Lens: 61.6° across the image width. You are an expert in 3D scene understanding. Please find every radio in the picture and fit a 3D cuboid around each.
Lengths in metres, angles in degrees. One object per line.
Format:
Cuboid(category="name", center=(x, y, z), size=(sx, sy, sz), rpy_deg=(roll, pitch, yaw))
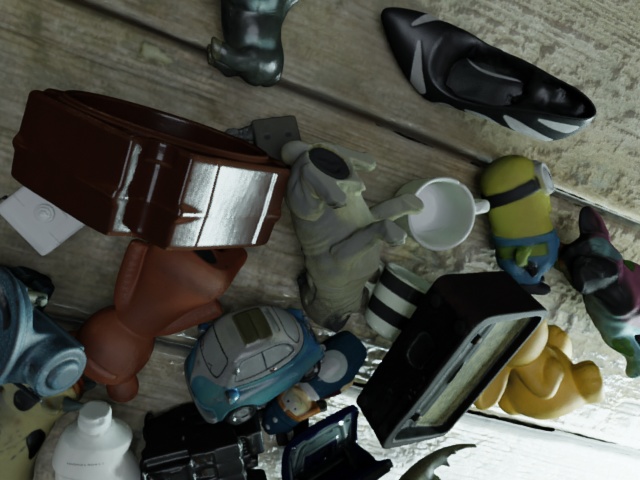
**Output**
Cuboid(category="radio", center=(0.146, 0.143, 0.632), size=(0.131, 0.073, 0.229), rpy_deg=(4, 124, -38))

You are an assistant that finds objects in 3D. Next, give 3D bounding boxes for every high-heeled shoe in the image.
Cuboid(category="high-heeled shoe", center=(0.186, -0.189, 0.603), size=(0.248, 0.145, 0.086), rpy_deg=(28, 91, -19))

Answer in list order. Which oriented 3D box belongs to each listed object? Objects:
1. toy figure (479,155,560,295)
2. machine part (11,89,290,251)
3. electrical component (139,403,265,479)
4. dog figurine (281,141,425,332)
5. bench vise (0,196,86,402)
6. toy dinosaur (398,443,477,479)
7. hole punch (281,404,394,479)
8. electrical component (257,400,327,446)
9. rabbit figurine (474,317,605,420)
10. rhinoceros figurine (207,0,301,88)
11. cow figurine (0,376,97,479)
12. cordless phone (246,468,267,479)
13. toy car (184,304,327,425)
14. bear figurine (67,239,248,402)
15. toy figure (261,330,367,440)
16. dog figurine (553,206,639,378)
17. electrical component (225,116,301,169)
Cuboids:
Cuboid(category="toy figure", center=(0.256, -0.019, 0.687), size=(0.089, 0.082, 0.180), rpy_deg=(-12, 105, -15))
Cuboid(category="machine part", center=(-0.146, -0.067, 0.491), size=(0.201, 0.202, 0.087), rpy_deg=(-2, 116, -59))
Cuboid(category="electrical component", center=(-0.133, 0.233, 0.612), size=(0.134, 0.115, 0.058), rpy_deg=(-11, 107, -14))
Cuboid(category="dog figurine", center=(-0.002, 0.001, 0.603), size=(0.172, 0.121, 0.190), rpy_deg=(45, 128, 10))
Cuboid(category="bench vise", center=(-0.325, 0.054, 0.462), size=(0.224, 0.240, 0.129), rpy_deg=(42, 96, 24))
Cuboid(category="toy dinosaur", center=(0.051, 0.433, 0.662), size=(0.199, 0.105, 0.471), rpy_deg=(27, 62, 13))
Cuboid(category="hole punch", center=(0.011, 0.275, 0.661), size=(0.142, 0.115, 0.092), rpy_deg=(-22, 67, -34))
Cuboid(category="electrical component", center=(-0.036, 0.232, 0.686), size=(0.094, 0.021, 0.063), rpy_deg=(-3, 101, -15))
Cuboid(category="rabbit figurine", center=(0.262, 0.150, 0.702), size=(0.162, 0.122, 0.173), rpy_deg=(-24, 127, 13))
Cuboid(category="rhinoceros figurine", center=(-0.064, -0.259, 0.562), size=(0.112, 0.073, 0.190), rpy_deg=(6, 99, -14))
Cuboid(category="cow figurine", center=(-0.325, 0.200, 0.573), size=(0.127, 0.085, 0.194), rpy_deg=(18, 93, -11))
Cuboid(category="cordless phone", center=(-0.130, 0.382, 0.660), size=(0.146, 0.089, 0.184), rpy_deg=(9, 102, -16))
Cuboid(category="toy car", center=(-0.075, 0.124, 0.598), size=(0.162, 0.109, 0.102), rpy_deg=(-21, 144, -13))
Cuboid(category="bear figurine", center=(-0.183, 0.069, 0.585), size=(0.120, 0.132, 0.196), rpy_deg=(40, 107, -17))
Cuboid(category="toy figure", center=(-0.010, 0.175, 0.655), size=(0.154, 0.064, 0.057), rpy_deg=(-41, 141, -18))
Cuboid(category="dog figurine", center=(0.399, 0.057, 0.727), size=(0.108, 0.191, 0.219), rpy_deg=(-41, 83, 34))
Cuboid(category="electrical component", center=(-0.051, -0.097, 0.614), size=(0.102, 0.045, 0.078), rpy_deg=(-16, 75, -14))
